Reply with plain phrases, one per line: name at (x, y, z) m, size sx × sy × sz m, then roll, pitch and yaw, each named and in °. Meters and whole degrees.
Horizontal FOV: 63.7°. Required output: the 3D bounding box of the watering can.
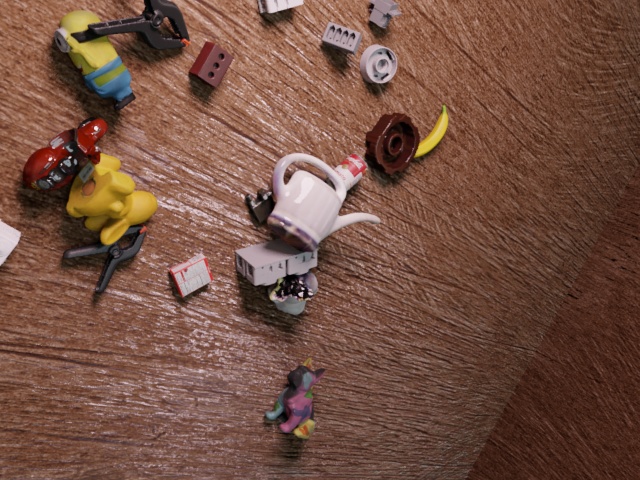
watering can at (0.004, -0.066, 1.307) m, size 0.343 × 0.227 × 0.104 m, roll 37°, pitch -15°, yaw -28°

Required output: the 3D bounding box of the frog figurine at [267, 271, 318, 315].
frog figurine at (-0.072, 0.138, 1.411) m, size 0.137 × 0.124 × 0.157 m, roll -20°, pitch -16°, yaw -3°
